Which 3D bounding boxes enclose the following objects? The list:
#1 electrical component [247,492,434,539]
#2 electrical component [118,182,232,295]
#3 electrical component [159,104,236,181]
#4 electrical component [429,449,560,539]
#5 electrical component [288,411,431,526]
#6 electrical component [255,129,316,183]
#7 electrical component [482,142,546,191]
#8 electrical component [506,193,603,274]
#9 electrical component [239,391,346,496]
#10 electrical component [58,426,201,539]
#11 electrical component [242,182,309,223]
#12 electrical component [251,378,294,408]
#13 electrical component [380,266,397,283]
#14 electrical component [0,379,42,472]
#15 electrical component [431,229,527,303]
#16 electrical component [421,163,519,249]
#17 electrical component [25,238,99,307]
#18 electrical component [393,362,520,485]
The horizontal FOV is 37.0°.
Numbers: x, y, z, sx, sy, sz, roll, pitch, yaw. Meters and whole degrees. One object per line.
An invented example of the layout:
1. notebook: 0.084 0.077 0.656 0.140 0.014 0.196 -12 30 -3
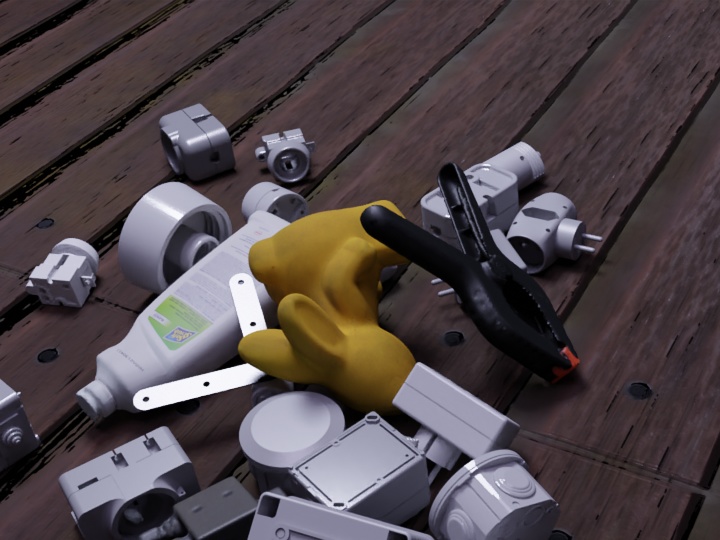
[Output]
1. electrical component: -0.021 0.205 0.674 0.109 0.056 0.108 10 76 24
2. electrical component: -0.167 -0.022 1.016 0.060 0.108 0.108 25 47 29
3. electrical component: -0.190 -0.144 1.228 0.059 0.053 0.095 -23 39 -19
4. electrical component: 0.091 0.166 0.728 0.080 0.080 0.051 -24 44 -21
5. electrical component: 0.006 0.154 0.775 0.096 0.061 0.062 -29 41 -26
6. electrical component: -0.080 -0.126 1.188 0.066 0.048 0.055 -13 29 -6
7. electrical component: 0.156 -0.102 1.108 0.081 0.043 0.043 -30 41 -27
8. electrical component: 0.186 -0.031 1.006 0.079 0.043 0.077 15 42 29
9. electrical component: -0.049 0.135 0.822 0.080 0.051 0.080 -6 36 4
10. electrical component: -0.169 0.167 0.802 0.089 0.050 0.056 -24 39 -21
11. electrical component: -0.087 -0.059 1.091 0.055 0.055 0.047 -29 37 -26
12. electrical component: -0.072 0.089 0.898 0.044 0.044 0.065 -6 41 3
13. electrical component: 0.000 0.000 1.002 0.062 0.043 0.043 -32 42 -25
14. electrical component: -0.311 0.125 0.879 0.061 0.061 0.096 -35 43 -31
15. electrical component: 0.103 0.007 0.968 0.077 0.047 0.065 -15 37 -9
16. electrical component: 0.107 -0.053 1.038 0.095 0.059 0.054 -32 42 -29
17. electrical component: -0.287 0.002 1.056 0.066 0.048 0.055 4 46 16
18. electrical component: 0.063 0.125 0.811 0.083 0.047 0.075 32 89 25
